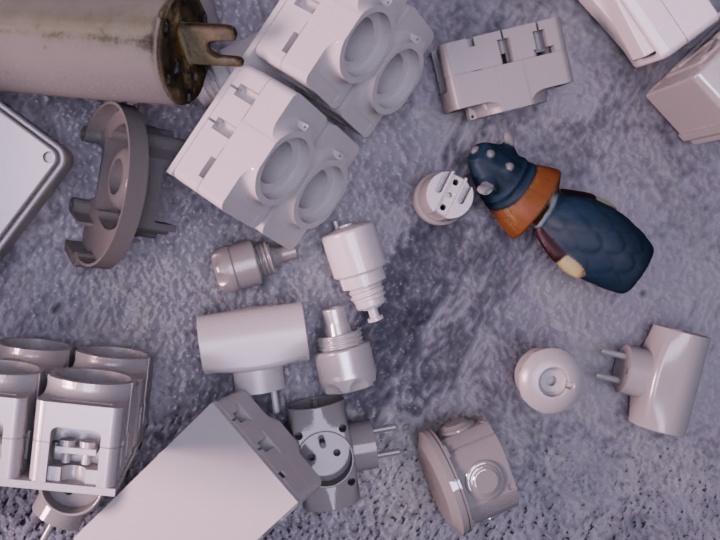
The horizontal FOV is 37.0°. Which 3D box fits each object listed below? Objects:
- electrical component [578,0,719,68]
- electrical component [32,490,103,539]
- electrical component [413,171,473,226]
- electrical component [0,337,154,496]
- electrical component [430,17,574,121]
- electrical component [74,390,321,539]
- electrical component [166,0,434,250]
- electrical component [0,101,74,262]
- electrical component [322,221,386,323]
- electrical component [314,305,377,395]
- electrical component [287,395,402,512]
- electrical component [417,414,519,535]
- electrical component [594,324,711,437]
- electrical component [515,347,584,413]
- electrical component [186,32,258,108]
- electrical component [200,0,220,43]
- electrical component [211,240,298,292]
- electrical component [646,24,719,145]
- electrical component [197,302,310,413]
[{"bbox_3d":[0.202,-0.200,0.781,0.061,0.062,0.096,-37,96,-1],"label":"electrical component"},{"bbox_3d":[-0.206,0.158,0.763,0.044,0.077,0.079,28,92,-7],"label":"electrical component"},{"bbox_3d":[0.061,-0.053,0.786,0.040,0.046,0.040,0,90,-6],"label":"electrical component"},{"bbox_3d":[-0.198,0.088,0.703,0.105,0.186,0.060,7,94,-6],"label":"electrical component"},{"bbox_3d":[0.103,-0.143,0.782,0.089,0.050,0.055,-14,95,-4],"label":"electrical component"},{"bbox_3d":[-0.112,0.168,0.758,0.150,0.062,0.089,-44,82,15],"label":"electrical component"},{"bbox_3d":[-0.033,-0.114,0.736,0.060,0.105,0.186,34,91,28],"label":"electrical component"},{"bbox_3d":[-0.264,-0.058,0.751,0.078,0.057,0.113,37,90,-7],"label":"electrical component"},{"bbox_3d":[0.000,0.000,0.788,0.040,0.040,0.078,-18,96,-4],"label":"electrical component"},{"bbox_3d":[-0.013,0.058,0.790,0.043,0.043,0.062,-13,94,-4],"label":"electrical component"},{"bbox_3d":[-0.009,0.132,0.795,0.079,0.044,0.077,-10,95,-4],"label":"electrical component"},{"bbox_3d":[0.077,0.148,0.788,0.051,0.080,0.080,-21,96,-9],"label":"electrical component"},{"bbox_3d":[0.217,0.079,0.813,0.079,0.043,0.077,13,93,-6],"label":"electrical component"},{"bbox_3d":[0.135,0.078,0.796,0.048,0.062,0.048,0,94,-5],"label":"electrical component"},{"bbox_3d":[-0.091,-0.139,0.770,0.078,0.040,0.040,-27,96,-3],"label":"electrical component"},{"bbox_3d":[-0.128,-0.179,0.757,0.055,0.055,0.047,-19,100,-4],"label":"electrical component"},{"bbox_3d":[-0.076,-0.006,0.784,0.061,0.035,0.035,-16,95,-6],"label":"electrical component"},{"bbox_3d":[0.275,-0.148,0.769,0.109,0.109,0.056,-44,94,-1],"label":"electrical component"},{"bbox_3d":[-0.075,0.067,0.785,0.077,0.043,0.079,-8,95,-5],"label":"electrical component"}]
